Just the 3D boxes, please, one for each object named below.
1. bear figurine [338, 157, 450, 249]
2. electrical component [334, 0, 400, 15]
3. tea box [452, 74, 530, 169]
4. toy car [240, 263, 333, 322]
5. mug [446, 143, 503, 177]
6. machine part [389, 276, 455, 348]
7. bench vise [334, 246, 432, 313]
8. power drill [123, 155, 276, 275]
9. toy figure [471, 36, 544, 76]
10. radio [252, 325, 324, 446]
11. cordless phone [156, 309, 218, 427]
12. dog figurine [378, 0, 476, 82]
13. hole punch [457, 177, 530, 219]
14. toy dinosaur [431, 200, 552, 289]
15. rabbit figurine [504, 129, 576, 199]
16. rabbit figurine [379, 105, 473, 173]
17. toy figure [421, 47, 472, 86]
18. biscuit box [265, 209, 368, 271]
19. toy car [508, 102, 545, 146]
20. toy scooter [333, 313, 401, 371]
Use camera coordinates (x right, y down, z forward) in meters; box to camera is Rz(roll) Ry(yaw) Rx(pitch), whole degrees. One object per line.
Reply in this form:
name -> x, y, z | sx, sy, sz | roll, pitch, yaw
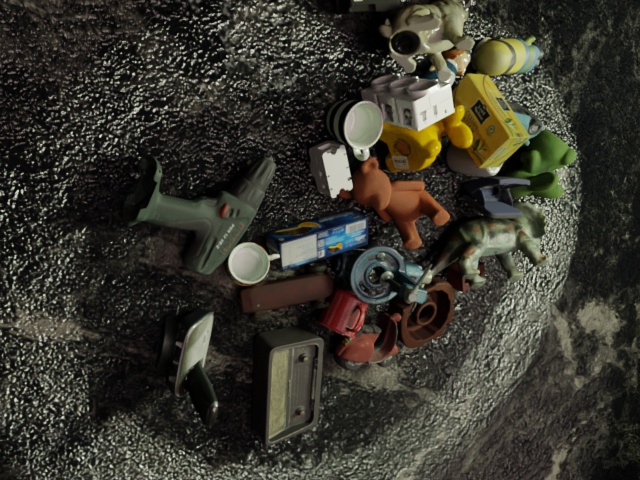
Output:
bear figurine -> 0.141, -0.075, 1.060 | 0.195, 0.132, 0.120 | 17, 128, -44
electrical component -> 0.088, -0.446, 0.912 | 0.134, 0.058, 0.114 | -17, 120, -28
tea box -> 0.328, -0.239, 1.080 | 0.068, 0.170, 0.098 | -7, 150, -32
toy car -> -0.064, 0.099, 1.037 | 0.202, 0.053, 0.089 | -9, 99, -30
mug -> 0.347, -0.170, 1.174 | 0.109, 0.107, 0.081 | 40, 86, -37
machine part -> 0.242, 0.168, 1.276 | 0.179, 0.056, 0.179 | -14, 117, -29
bench vise -> 0.150, 0.081, 1.070 | 0.223, 0.241, 0.128 | 22, 95, -21
power drill -> -0.196, -0.065, 0.869 | 0.207, 0.086, 0.232 | 21, 99, -46
toy figure -> 0.400, -0.387, 1.131 | 0.180, 0.089, 0.082 | -10, 107, -29
radio -> -0.067, 0.293, 1.103 | 0.131, 0.073, 0.229 | -8, 114, -32
cordless phone -> -0.205, 0.212, 0.904 | 0.089, 0.184, 0.146 | 7, 105, -31
dog figurine -> 0.194, -0.405, 0.978 | 0.172, 0.121, 0.190 | 22, 55, -21
hole punch -> 0.400, -0.111, 1.227 | 0.142, 0.116, 0.092 | -6, 118, -30
toy dinosaur -> 0.389, 0.004, 1.265 | 0.405, 0.192, 0.131 | -3, 148, -19
rabbit figurine -> 0.514, -0.161, 1.282 | 0.170, 0.159, 0.121 | -48, 139, 11
rabbit figurine -> 0.215, -0.222, 1.051 | 0.173, 0.162, 0.121 | -42, 117, -35
toy figure -> 0.255, -0.339, 1.074 | 0.154, 0.058, 0.064 | -47, 166, -11
biscuit box -> -0.002, -0.003, 1.031 | 0.203, 0.063, 0.059 | -16, 117, -29
toy car -> 0.405, -0.247, 1.188 | 0.161, 0.109, 0.102 | 2, 126, -26
toy scooter -> 0.117, 0.219, 1.193 | 0.184, 0.075, 0.135 | 9, 111, -39
